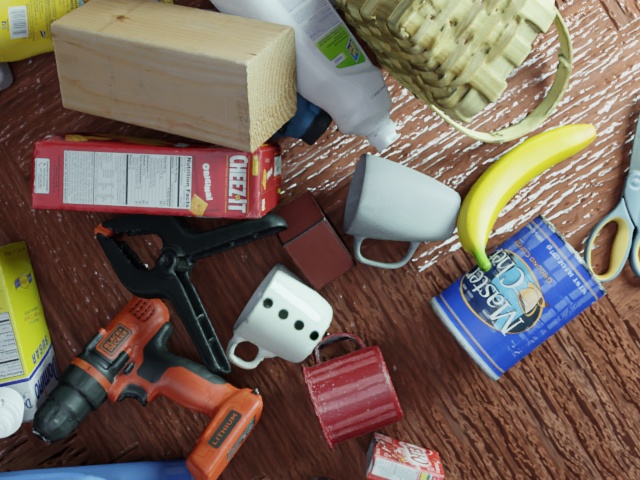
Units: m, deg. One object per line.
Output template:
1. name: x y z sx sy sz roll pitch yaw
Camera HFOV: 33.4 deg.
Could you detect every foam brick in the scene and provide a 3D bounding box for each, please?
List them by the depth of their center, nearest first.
1. foam brick: -0.007 0.001 1.070 0.051 0.053 0.078 -33 132 3

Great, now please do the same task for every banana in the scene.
1. banana: 0.193 -0.053 1.058 0.070 0.037 0.197 34 73 21

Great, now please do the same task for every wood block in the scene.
1. wood block: -0.132 -0.158 0.984 0.206 0.090 0.090 15 128 22

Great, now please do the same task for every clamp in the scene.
1. clamp: -0.143 0.034 1.067 0.210 0.036 0.164 15 87 27

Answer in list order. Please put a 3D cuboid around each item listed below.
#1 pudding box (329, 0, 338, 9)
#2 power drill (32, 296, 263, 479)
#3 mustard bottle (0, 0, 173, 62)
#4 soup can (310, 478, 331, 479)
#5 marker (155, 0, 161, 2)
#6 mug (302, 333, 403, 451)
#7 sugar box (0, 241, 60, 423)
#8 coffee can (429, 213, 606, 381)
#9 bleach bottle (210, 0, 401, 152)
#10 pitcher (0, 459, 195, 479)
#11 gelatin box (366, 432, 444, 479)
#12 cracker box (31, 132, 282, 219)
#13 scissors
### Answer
1. pudding box: -0.014 -0.270 1.069 0.113 0.039 0.090 -17 95 6
2. power drill: -0.166 0.164 1.064 0.188 0.057 0.184 34 66 10
3. mustard bottle: -0.241 -0.231 1.060 0.191 0.058 0.096 -8 127 -18
4. soup can: -0.002 0.291 1.091 0.068 0.102 0.068 0 95 4
5. marker: -0.165 -0.199 1.071 0.020 0.020 0.121 2 125 4
6. mug: 0.031 0.148 1.089 0.081 0.093 0.117 -20 57 1
7. sugar box: -0.313 0.094 1.100 0.048 0.093 0.176 -15 95 5
8. coffee can: 0.194 0.057 1.054 0.140 0.103 0.103 -39 92 6
9. bleach bottle: -0.015 -0.186 1.013 0.251 0.102 0.068 51 136 -7
10. pitcher: -0.236 0.287 1.090 0.243 0.149 0.145 -8 94 2
11. gelatin box: 0.086 0.228 1.085 0.073 0.089 0.030 18 95 2
12. cracker box: -0.151 -0.066 1.036 0.214 0.164 0.072 2 97 4
13. scissors: 0.333 -0.044 1.078 0.096 0.016 0.202 23 97 0
